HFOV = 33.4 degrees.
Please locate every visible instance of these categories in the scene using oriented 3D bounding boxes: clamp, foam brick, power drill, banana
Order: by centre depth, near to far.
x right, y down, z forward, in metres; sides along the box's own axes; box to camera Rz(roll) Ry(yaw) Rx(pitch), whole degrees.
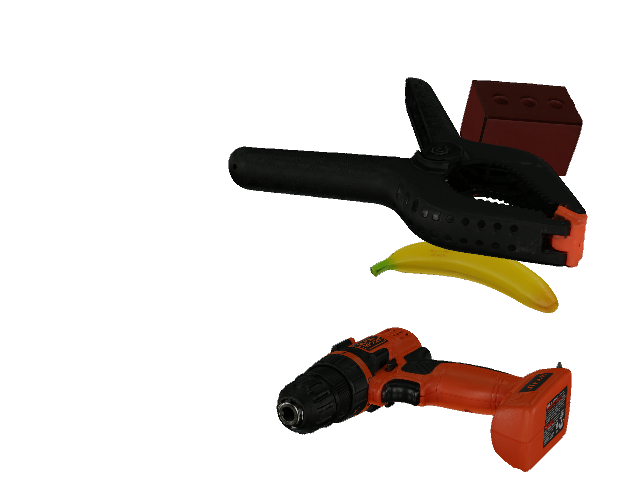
[{"bbox_3d":[0.058,-0.035,0.620,0.164,0.036,0.210,-23,37,-27],"label":"clamp"},{"bbox_3d":[0.082,0.119,0.809,0.188,0.057,0.184,11,18,30],"label":"power drill"},{"bbox_3d":[0.153,-0.086,0.820,0.078,0.051,0.053,2,39,-9],"label":"foam brick"},{"bbox_3d":[0.155,0.034,1.106,0.198,0.069,0.037,10,-40,24],"label":"banana"}]
